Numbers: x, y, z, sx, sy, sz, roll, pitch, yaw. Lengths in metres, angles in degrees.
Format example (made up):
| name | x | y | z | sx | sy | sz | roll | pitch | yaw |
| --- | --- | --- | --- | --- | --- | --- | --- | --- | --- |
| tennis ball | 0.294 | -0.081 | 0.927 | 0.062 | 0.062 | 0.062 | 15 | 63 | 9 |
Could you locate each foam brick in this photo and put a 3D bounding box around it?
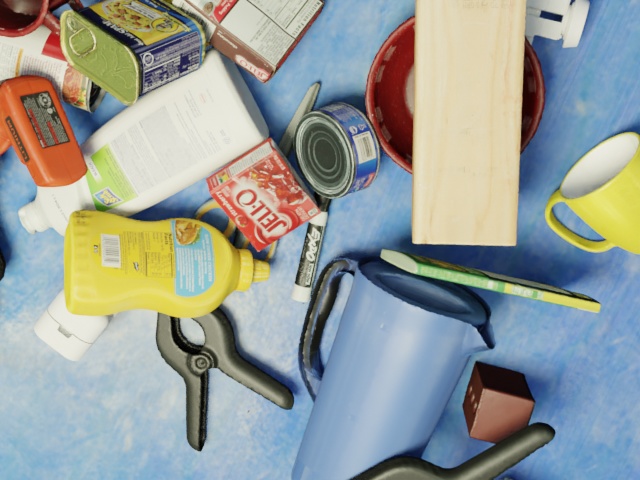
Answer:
| name | x | y | z | sx | sy | sz | roll | pitch | yaw |
| --- | --- | --- | --- | --- | --- | --- | --- | --- | --- |
| foam brick | 0.172 | 0.160 | 1.034 | 0.051 | 0.078 | 0.053 | 15 | 103 | -1 |

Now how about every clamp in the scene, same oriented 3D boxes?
| name | x | y | z | sx | sy | sz | roll | pitch | yaw |
| --- | --- | --- | --- | --- | --- | --- | --- | --- | --- |
| clamp | 0.113 | 0.252 | 0.971 | 0.210 | 0.036 | 0.164 | -5 | 102 | 0 |
| clamp | -0.102 | 0.119 | 1.062 | 0.120 | 0.039 | 0.171 | -19 | 100 | 7 |

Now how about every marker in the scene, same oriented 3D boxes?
| name | x | y | z | sx | sy | sz | roll | pitch | yaw |
| --- | --- | --- | --- | --- | --- | --- | --- | --- | --- |
| marker | -0.007 | 0.001 | 1.041 | 0.020 | 0.020 | 0.121 | 13 | 104 | 1 |

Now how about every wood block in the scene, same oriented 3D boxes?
| name | x | y | z | sx | sy | sz | roll | pitch | yaw |
| --- | --- | --- | --- | --- | --- | --- | --- | --- | --- |
| wood block | 0.124 | -0.106 | 0.914 | 0.090 | 0.090 | 0.206 | 1 | 102 | 4 |

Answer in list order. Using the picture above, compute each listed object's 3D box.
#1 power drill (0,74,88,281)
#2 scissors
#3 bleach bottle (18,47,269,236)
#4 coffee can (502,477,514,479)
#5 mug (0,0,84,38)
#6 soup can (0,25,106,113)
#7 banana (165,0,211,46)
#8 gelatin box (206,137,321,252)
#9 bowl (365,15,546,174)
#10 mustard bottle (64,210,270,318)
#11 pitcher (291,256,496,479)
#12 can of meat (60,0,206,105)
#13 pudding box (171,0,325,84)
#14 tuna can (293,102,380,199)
| name | x | y | z | sx | sy | sz | roll | pitch | yaw |
| --- | --- | --- | --- | --- | --- | --- | --- | --- | --- |
| power drill | -0.301 | -0.058 | 0.988 | 0.188 | 0.057 | 0.184 | -20 | 96 | 35 |
| scissors | -0.067 | -0.063 | 1.032 | 0.096 | 0.016 | 0.202 | 12 | 103 | 1 |
| bleach bottle | -0.179 | -0.080 | 1.012 | 0.251 | 0.068 | 0.102 | -26 | 96 | 12 |
| coffee can | 0.168 | 0.320 | 1.057 | 0.103 | 0.103 | 0.140 | 43 | 101 | -6 |
| mug | -0.255 | -0.230 | 0.952 | 0.117 | 0.081 | 0.093 | 43 | 124 | -8 |
| soup can | -0.251 | -0.166 | 0.994 | 0.102 | 0.068 | 0.068 | 17 | 103 | 0 |
| banana | -0.177 | -0.251 | 0.989 | 0.198 | 0.037 | 0.070 | 26 | 127 | 0 |
| gelatin box | -0.052 | -0.040 | 0.993 | 0.073 | 0.030 | 0.089 | -31 | 128 | 7 |
| bowl | 0.123 | -0.135 | 0.983 | 0.162 | 0.055 | 0.162 | 1 | 102 | 3 |
| mustard bottle | -0.139 | 0.025 | 0.997 | 0.191 | 0.058 | 0.096 | 3 | 59 | -20 |
| pitcher | 0.051 | 0.141 | 1.022 | 0.145 | 0.149 | 0.243 | 16 | 107 | -16 |
| can of meat | -0.162 | -0.173 | 0.934 | 0.102 | 0.083 | 0.057 | 35 | 137 | 26 |
| pudding box | -0.065 | -0.211 | 0.966 | 0.113 | 0.039 | 0.090 | 37 | 65 | -6 |
| tuna can | 0.014 | -0.082 | 0.987 | 0.033 | 0.086 | 0.086 | -22 | 104 | -37 |
